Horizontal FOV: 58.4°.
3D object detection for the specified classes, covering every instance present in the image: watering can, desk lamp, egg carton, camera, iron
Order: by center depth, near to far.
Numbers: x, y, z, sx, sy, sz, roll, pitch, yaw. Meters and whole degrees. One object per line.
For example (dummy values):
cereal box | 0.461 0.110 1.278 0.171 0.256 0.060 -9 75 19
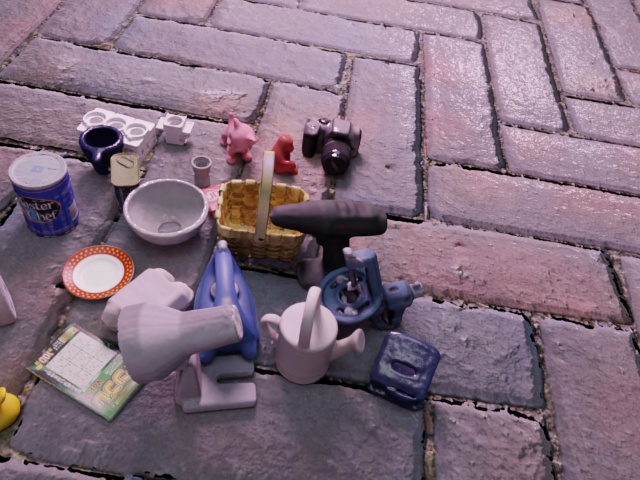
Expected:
desk lamp | -0.201 0.178 0.903 0.203 0.213 0.118 -2 49 -12
watering can | -0.012 0.155 0.970 0.173 0.194 0.101 -1 49 -11
egg carton | -0.309 0.119 1.033 0.107 0.069 0.150 31 51 17
iron | -0.174 0.087 1.037 0.119 0.141 0.258 -3 50 -12
camera | 0.027 -0.231 1.380 0.143 0.101 0.137 9 48 -2

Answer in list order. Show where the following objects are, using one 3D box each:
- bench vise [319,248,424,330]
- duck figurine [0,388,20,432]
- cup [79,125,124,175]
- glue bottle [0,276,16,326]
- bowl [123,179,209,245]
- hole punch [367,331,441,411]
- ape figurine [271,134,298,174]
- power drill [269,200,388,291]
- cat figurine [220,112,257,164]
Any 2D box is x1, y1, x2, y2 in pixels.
bench vise | 0.087 0.076 1.040 0.208 0.220 0.121 -19 54 -24
duck figurine | -0.521 0.251 0.868 0.105 0.086 0.077 -8 51 -16
cup | -0.473 -0.180 1.251 0.092 0.095 0.117 0 49 -9
glue bottle | -0.556 0.070 0.963 0.037 0.173 0.078 -19 54 -24
bowl | -0.312 -0.045 1.174 0.167 0.075 0.167 5 48 -5
hole punch | 0.148 0.229 1.002 0.108 0.091 0.101 21 49 9
ape figurine | -0.084 -0.206 1.344 0.076 0.092 0.078 9 48 -2
power drill | 0.010 0.004 1.098 0.230 0.208 0.075 -9 51 -17
cat figurine | -0.192 -0.246 1.344 0.067 0.118 0.127 -13 52 -20
